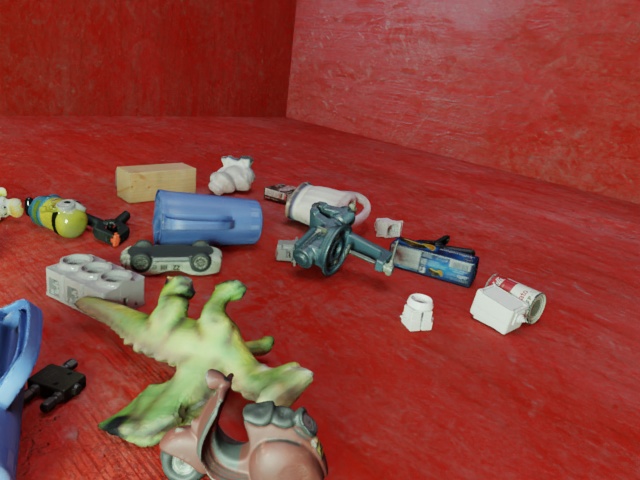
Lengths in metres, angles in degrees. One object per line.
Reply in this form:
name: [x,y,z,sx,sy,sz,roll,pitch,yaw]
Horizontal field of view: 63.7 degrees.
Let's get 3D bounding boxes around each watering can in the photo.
watering can: [0.004,-0.070,1.400,0.225,0.102,0.353,15,30,21]

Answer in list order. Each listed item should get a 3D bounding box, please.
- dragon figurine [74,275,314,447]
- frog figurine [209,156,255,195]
dragon figurine: [-0.204,0.162,0.693,0.410,0.120,0.247,1,26,11]
frog figurine: [-0.289,-0.192,1.677,0.137,0.120,0.163,17,55,4]
